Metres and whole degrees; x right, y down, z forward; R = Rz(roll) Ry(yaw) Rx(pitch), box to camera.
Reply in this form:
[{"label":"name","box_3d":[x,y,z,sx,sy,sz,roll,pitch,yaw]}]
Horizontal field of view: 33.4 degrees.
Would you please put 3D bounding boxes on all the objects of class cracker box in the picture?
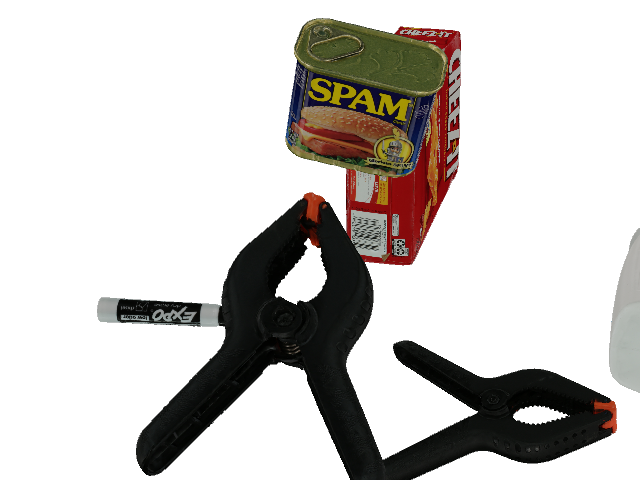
[{"label":"cracker box","box_3d":[0.083,-0.096,1.018,0.072,0.164,0.213,7,28,16]}]

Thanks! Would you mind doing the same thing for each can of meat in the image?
[{"label":"can of meat","box_3d":[0.028,-0.096,0.738,0.102,0.057,0.084,14,-44,2]}]

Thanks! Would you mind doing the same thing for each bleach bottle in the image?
[{"label":"bleach bottle","box_3d":[0.263,0.033,0.750,0.103,0.068,0.250,10,21,18]}]

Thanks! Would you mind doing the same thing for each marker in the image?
[{"label":"marker","box_3d":[-0.106,0.054,0.798,0.121,0.020,0.020,2,0,8]}]

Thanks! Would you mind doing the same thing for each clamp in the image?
[{"label":"clamp","box_3d":[0.143,0.156,0.914,0.210,0.036,0.164,4,42,21]},{"label":"clamp","box_3d":[-0.008,0.055,0.539,0.120,0.171,0.039,17,-28,10]}]
